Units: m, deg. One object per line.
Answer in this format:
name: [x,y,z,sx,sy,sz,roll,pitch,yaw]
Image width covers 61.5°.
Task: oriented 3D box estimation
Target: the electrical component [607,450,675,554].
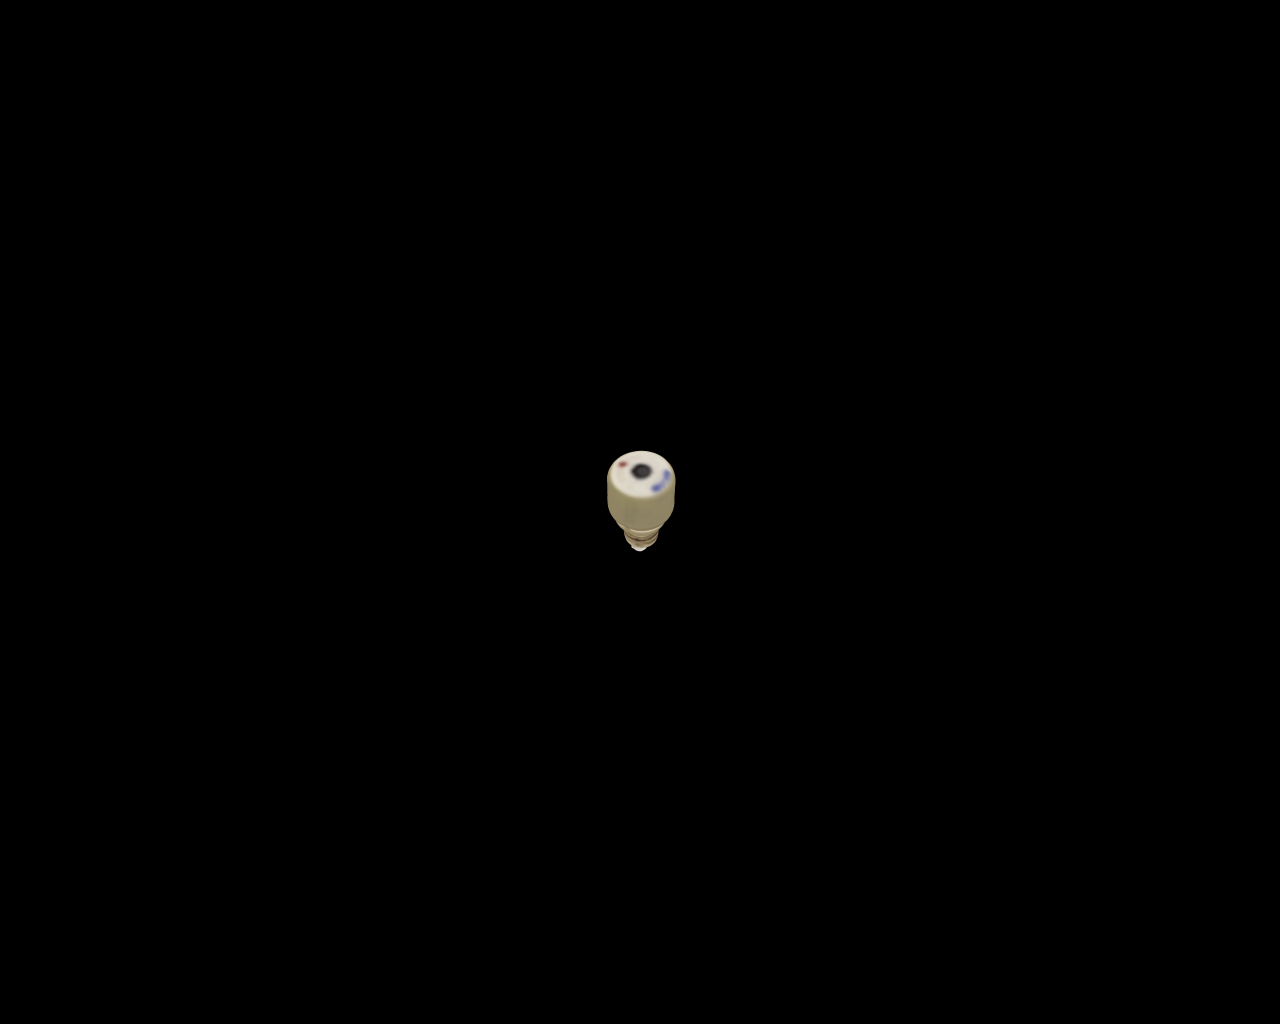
electrical component: [0.001,-0.003,0.650,0.040,0.040,0.078,0,-39,0]
